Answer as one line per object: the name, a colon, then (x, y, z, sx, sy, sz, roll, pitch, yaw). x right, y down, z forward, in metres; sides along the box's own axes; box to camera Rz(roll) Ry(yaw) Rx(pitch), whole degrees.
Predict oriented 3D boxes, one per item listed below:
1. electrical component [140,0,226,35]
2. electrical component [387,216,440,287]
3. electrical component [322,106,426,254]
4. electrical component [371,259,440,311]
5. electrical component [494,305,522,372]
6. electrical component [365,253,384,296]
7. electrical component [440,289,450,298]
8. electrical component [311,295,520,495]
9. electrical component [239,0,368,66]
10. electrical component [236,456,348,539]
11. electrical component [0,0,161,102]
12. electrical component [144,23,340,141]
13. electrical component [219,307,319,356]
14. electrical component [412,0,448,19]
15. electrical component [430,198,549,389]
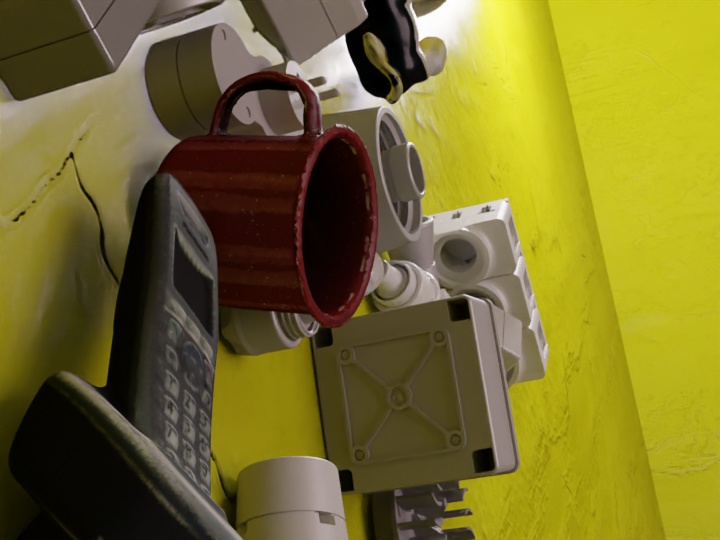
electrical component: (-0.096, -0.138, 0.497, 0.055, 0.055, 0.047, -47, 119, -68)
electrical component: (0.042, -0.006, 0.853, 0.044, 0.044, 0.065, -50, 131, -68)
electrical component: (0.012, -0.064, 0.765, 0.108, 0.060, 0.108, -12, 90, -72)
electrical component: (0.027, 0.012, 0.791, 0.062, 0.048, 0.048, 40, 41, -52)
electrical component: (0.077, 0.063, 0.875, 0.076, 0.083, 0.047, 30, 36, -13)
electrical component: (0.000, 0.000, 0.730, 0.061, 0.035, 0.035, -21, 99, -74)
electrical component: (0.058, 0.061, 0.819, 0.042, 0.064, 0.081, 52, 31, -57)
electrical component: (0.033, 0.078, 0.662, 0.056, 0.109, 0.108, 18, 62, -67)
electrical component: (-0.043, -0.173, 0.591, 0.061, 0.061, 0.096, 49, -8, 47)
electrical component: (-0.034, 0.120, 0.521, 0.055, 0.055, 0.047, 49, 30, -56)
electrical component: (-0.121, -0.123, 0.422, 0.083, 0.047, 0.075, -79, 150, -51)
electrical component: (-0.048, -0.089, 0.576, 0.138, 0.074, 0.052, 28, 52, -67)
electrical component: (-0.039, 0.019, 0.554, 0.043, 0.062, 0.043, -12, 90, -72)
electrical component: (0.043, -0.275, 0.941, 0.064, 0.099, 0.099, -87, 158, -55)
electrical component: (0.101, 0.026, 0.931, 0.061, 0.089, 0.150, -59, 134, -65)
